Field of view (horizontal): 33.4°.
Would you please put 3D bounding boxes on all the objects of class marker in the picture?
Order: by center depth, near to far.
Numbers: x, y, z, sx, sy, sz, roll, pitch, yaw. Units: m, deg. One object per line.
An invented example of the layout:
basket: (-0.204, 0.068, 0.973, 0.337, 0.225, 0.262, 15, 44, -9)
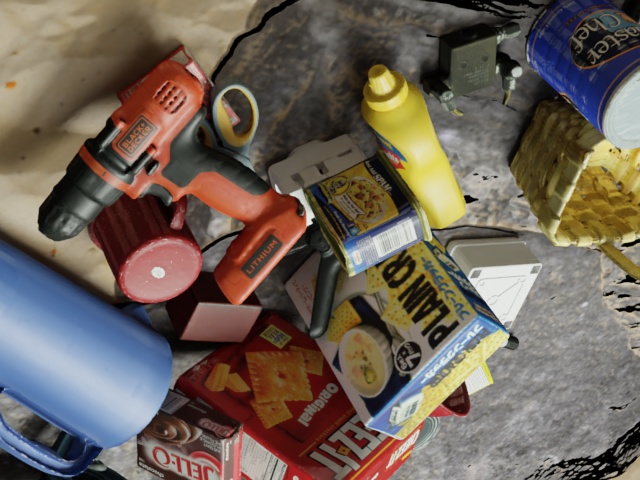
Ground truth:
marker: (0.218, 0.126, 1.384, 0.120, 0.020, 0.020, 17, 119, -41)

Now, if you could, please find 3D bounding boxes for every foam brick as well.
foam brick: (-0.110, 0.069, 1.104, 0.078, 0.053, 0.051, 7, 125, -34)

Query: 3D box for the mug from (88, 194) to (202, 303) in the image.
mug: (-0.153, -0.005, 0.985, 0.093, 0.081, 0.117, 13, 121, -39)

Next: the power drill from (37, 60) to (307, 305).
power drill: (-0.119, -0.029, 0.903, 0.187, 0.057, 0.184, 40, 100, -19)

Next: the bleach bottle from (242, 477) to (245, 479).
bleach bottle: (-0.125, 0.373, 1.373, 0.251, 0.068, 0.102, -39, 138, 9)

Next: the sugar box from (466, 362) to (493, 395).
sugar box: (0.125, 0.184, 1.350, 0.176, 0.048, 0.093, -25, 138, 5)

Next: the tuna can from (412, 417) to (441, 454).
tuna can: (0.116, 0.249, 1.426, 0.086, 0.034, 0.086, -17, 136, -17)

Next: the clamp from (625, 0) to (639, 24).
clamp: (0.386, -0.283, 1.090, 0.210, 0.036, 0.164, -40, 138, 9)

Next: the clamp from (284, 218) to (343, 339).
clamp: (-0.007, 0.001, 1.092, 0.171, 0.120, 0.039, -58, 177, 0)

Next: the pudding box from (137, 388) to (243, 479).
pudding box: (-0.130, 0.204, 1.061, 0.039, 0.114, 0.090, -32, 135, -48)

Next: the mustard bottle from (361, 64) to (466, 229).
mustard bottle: (0.084, -0.098, 1.033, 0.058, 0.096, 0.191, -32, 138, -1)

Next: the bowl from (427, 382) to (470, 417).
bowl: (0.106, 0.146, 1.236, 0.055, 0.162, 0.162, -35, 140, 19)

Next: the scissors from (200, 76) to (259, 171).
scissors: (-0.089, -0.062, 0.978, 0.096, 0.016, 0.202, -18, 138, -15)

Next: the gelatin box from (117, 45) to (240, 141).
gelatin box: (-0.123, -0.115, 0.939, 0.073, 0.030, 0.089, -36, 138, 3)

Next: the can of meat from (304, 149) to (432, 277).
can of meat: (0.042, -0.025, 0.987, 0.084, 0.102, 0.057, -27, 138, -5)

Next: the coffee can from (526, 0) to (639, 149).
coffee can: (0.285, -0.171, 1.055, 0.102, 0.140, 0.103, -17, 136, -18)

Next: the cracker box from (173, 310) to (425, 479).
cracker box: (-0.024, 0.182, 1.106, 0.163, 0.214, 0.072, -32, 147, -47)

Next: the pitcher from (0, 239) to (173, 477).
pitcher: (-0.260, 0.099, 0.976, 0.145, 0.149, 0.242, -38, 135, 9)
